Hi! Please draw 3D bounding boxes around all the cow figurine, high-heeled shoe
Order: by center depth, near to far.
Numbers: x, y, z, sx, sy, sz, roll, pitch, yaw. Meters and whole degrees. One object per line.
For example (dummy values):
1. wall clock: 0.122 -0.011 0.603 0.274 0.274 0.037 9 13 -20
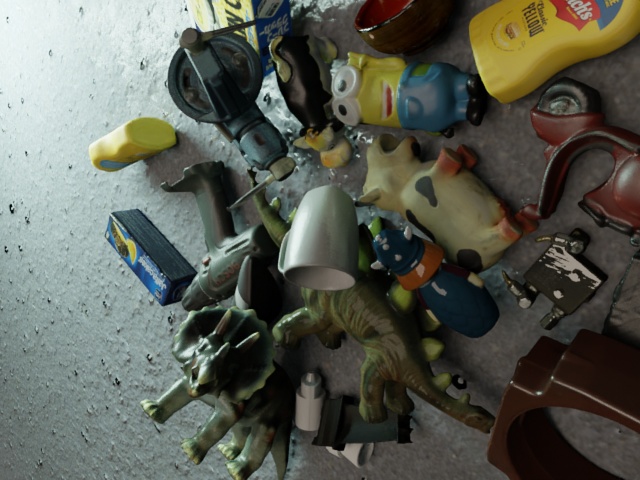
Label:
1. cow figurine: 0.126 -0.044 0.602 0.195 0.085 0.127 50 124 14
2. cow figurine: -0.008 -0.171 0.670 0.068 0.098 0.167 -18 87 33
3. high-heeled shoe: -0.140 0.116 0.824 0.145 0.086 0.248 12 121 23

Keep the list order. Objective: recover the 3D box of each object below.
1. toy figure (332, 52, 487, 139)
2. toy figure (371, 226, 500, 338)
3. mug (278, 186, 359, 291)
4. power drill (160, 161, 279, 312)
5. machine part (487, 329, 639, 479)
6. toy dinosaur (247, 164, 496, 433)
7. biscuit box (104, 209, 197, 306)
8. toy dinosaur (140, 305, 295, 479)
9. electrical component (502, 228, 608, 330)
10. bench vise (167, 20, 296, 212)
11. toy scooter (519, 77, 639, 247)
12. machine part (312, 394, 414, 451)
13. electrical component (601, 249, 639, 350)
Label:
1. toy figure: 0.096 -0.159 0.603 0.180 0.089 0.082 9 93 28
2. toy figure: 0.115 0.040 0.552 0.154 0.058 0.064 41 85 -9
3. mug: -0.001 -0.002 0.616 0.110 0.080 0.107 -17 56 47
4. power drill: -0.178 -0.007 0.847 0.232 0.086 0.207 -25 79 37
5. machine part: 0.270 0.195 0.494 0.202 0.087 0.200 25 135 31
6. toy dinosaur: 0.033 0.064 0.687 0.472 0.105 0.198 37 111 28
7. biscuit box: -0.305 0.028 0.963 0.203 0.063 0.059 42 123 25
8. toy dinosaur: -0.100 0.224 0.758 0.192 0.404 0.131 -48 53 -10
9. electrical component: 0.240 0.037 0.549 0.078 0.045 0.102 52 125 20
10. bench vise: -0.113 -0.172 0.657 0.129 0.240 0.223 -25 83 0
11. toy scooter: 0.261 -0.054 0.497 0.184 0.075 0.135 40 121 29
12. machine part: 0.056 0.245 0.717 0.139 0.084 0.039 -6 134 33
13. electrical component: 0.326 0.065 0.480 0.115 0.058 0.134 23 113 30
